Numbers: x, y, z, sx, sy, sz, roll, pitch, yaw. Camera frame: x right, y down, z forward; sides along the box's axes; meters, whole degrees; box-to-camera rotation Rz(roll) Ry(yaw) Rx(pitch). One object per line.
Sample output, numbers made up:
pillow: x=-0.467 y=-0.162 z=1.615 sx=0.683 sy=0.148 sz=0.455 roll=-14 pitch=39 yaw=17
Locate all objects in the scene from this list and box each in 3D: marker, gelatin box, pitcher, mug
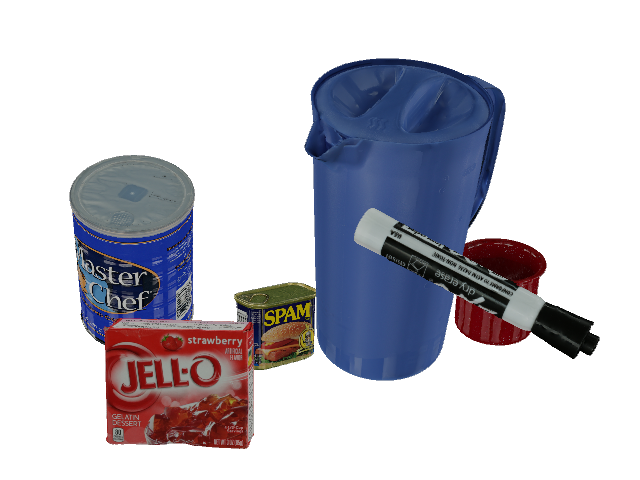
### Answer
marker: x=0.071 y=0.020 z=0.491 sx=0.121 sy=0.020 sz=0.020 roll=28 pitch=9 yaw=17
gelatin box: x=-0.085 y=0.086 z=0.647 sx=0.089 sy=0.073 sz=0.030 roll=1 pitch=8 yaw=6
pitcher: x=0.064 y=-0.014 z=0.845 sx=0.149 sy=0.243 sz=0.145 roll=5 pitch=36 yaw=3
mug: x=0.180 y=0.049 z=1.112 sx=0.093 sy=0.081 sz=0.117 roll=-4 pitch=29 yaw=-9

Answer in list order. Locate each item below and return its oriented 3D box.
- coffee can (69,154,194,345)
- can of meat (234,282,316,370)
coffee can: x=-0.161 y=0.012 z=0.928 sx=0.102 sy=0.140 sz=0.103 roll=3 pitch=41 yaw=-3
can of meat: x=-0.054 y=0.103 z=1.293 sx=0.101 sy=0.084 sz=0.058 roll=-10 pitch=18 yaw=-36
